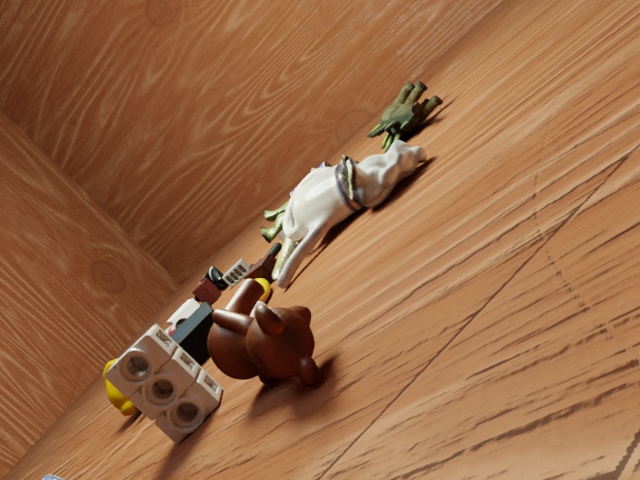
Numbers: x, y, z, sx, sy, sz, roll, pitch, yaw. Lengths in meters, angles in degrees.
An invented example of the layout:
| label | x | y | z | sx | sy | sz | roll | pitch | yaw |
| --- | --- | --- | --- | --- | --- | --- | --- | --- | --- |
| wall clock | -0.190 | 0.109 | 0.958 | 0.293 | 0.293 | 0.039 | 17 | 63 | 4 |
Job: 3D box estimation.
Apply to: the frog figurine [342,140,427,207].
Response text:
| label | x | y | z | sx | sy | sz | roll | pitch | yaw |
| --- | --- | --- | --- | --- | --- | --- | --- | --- | --- |
| frog figurine | 0.131 | -0.131 | 1.016 | 0.159 | 0.123 | 0.137 | -8 | 0 | -1 |

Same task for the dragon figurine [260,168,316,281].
| label | x | y | z | sx | sy | sz | roll | pitch | yaw |
| --- | --- | --- | --- | --- | --- | --- | --- | --- | --- |
| dragon figurine | -0.018 | -0.068 | 1.296 | 0.241 | 0.120 | 0.419 | -34 | 28 | 16 |

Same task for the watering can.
| label | x | y | z | sx | sy | sz | roll | pitch | yaw |
| --- | --- | --- | --- | --- | --- | --- | --- | --- | --- |
| watering can | 0.003 | -0.057 | 1.131 | 0.222 | 0.102 | 0.356 | -29 | 34 | 28 |
